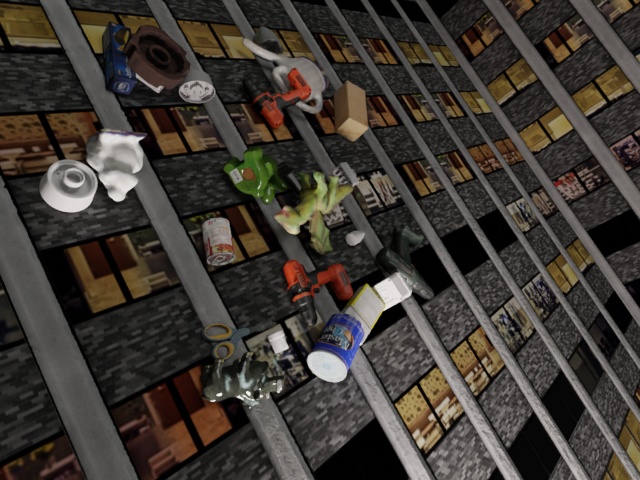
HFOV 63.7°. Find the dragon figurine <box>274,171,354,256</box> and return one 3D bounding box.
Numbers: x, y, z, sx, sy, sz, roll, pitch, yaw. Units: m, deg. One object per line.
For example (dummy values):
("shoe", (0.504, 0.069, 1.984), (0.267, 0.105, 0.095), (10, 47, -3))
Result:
("dragon figurine", (0.005, -0.076, 1.512), (0.122, 0.243, 0.409), (1, -4, 33))

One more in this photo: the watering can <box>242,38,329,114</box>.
("watering can", (-0.101, -0.589, 1.799), (0.102, 0.347, 0.229), (-38, 5, 41))

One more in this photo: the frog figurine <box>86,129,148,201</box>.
("frog figurine", (-0.465, -0.169, 1.177), (0.123, 0.159, 0.138), (3, 4, 17))
